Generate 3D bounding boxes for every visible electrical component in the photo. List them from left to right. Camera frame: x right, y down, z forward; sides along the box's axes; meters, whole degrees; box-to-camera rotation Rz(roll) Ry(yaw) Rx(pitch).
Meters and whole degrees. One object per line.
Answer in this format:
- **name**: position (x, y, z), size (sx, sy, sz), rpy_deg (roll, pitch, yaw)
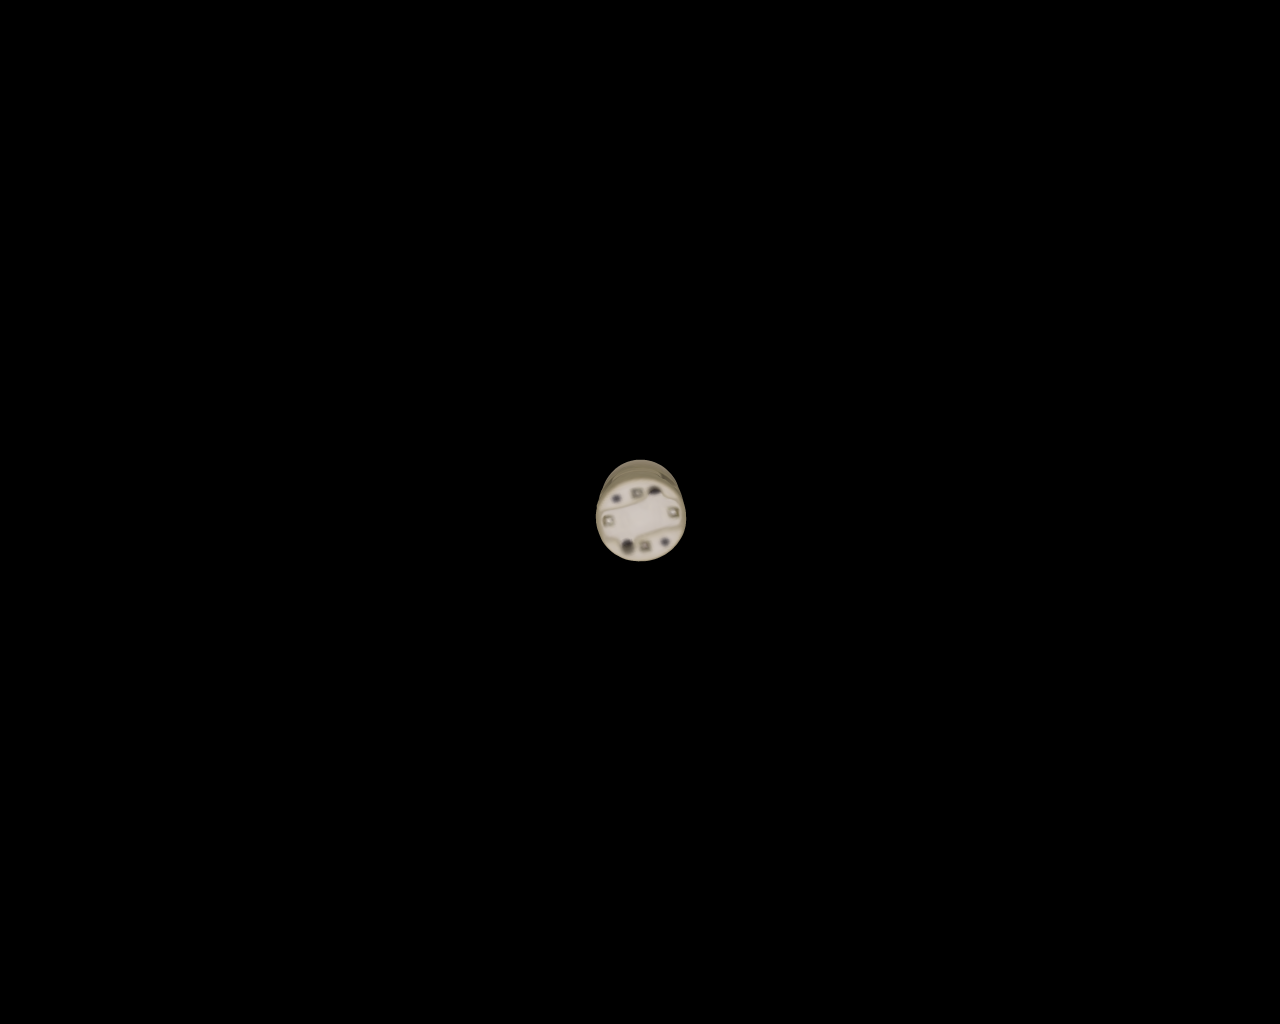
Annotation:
- **electrical component**: position (0.001, -0.003, 0.650), size (0.055, 0.055, 0.047), rpy_deg (0, 19, 0)
